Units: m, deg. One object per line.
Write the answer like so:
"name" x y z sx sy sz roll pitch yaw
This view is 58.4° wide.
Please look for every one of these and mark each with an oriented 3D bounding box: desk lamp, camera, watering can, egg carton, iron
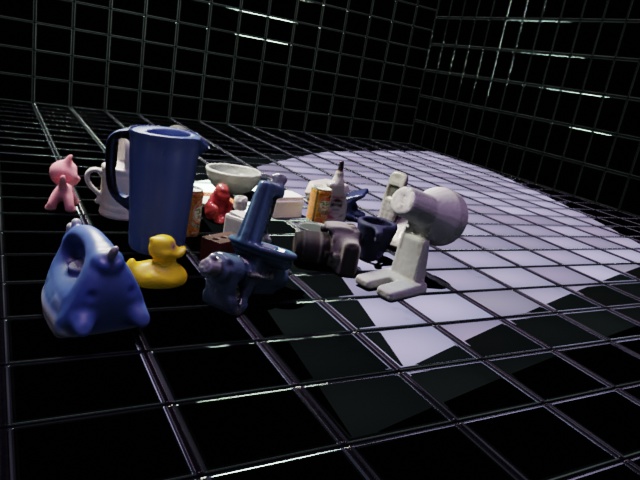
"desk lamp" 0.190 -0.004 1.142 0.117 0.213 0.204 24 22 39
"camera" 0.011 0.004 1.209 0.137 0.101 0.143 6 17 -12
"watering can" -0.434 -0.150 1.296 0.100 0.194 0.173 23 21 37
"egg carton" 0.024 -0.145 1.769 0.107 0.069 0.151 18 18 25
"iron" -0.335 0.039 0.819 0.119 0.141 0.257 -4 22 -40

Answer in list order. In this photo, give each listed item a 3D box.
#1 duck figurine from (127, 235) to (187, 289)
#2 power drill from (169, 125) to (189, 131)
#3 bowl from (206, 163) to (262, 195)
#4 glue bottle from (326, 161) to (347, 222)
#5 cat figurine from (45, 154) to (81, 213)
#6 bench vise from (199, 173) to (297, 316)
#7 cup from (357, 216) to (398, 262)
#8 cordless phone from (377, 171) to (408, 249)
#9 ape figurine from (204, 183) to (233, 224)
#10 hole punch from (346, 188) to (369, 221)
"duck figurine" -0.275 0.032 0.973 0.105 0.086 0.077 1 19 -28
"power drill" -0.367 -0.190 1.444 0.076 0.208 0.229 2 18 -26
"bowl" -0.257 -0.175 1.694 0.167 0.075 0.167 9 17 -3
"glue bottle" 0.043 -0.129 1.545 0.078 0.173 0.037 0 19 -30
"cat figurine" -0.578 -0.134 1.293 0.067 0.118 0.127 3 18 -21
"bench vise" -0.103 0.005 0.931 0.121 0.220 0.208 13 17 10
"cup" 0.123 0.005 1.283 0.091 0.095 0.117 9 17 -3
"cordless phone" 0.209 -0.070 1.423 0.147 0.185 0.094 21 20 32
"ape figurine" -0.244 -0.093 1.397 0.078 0.092 0.075 -6 23 -43
"hole punch" 0.085 -0.110 1.651 0.101 0.091 0.109 13 17 9
